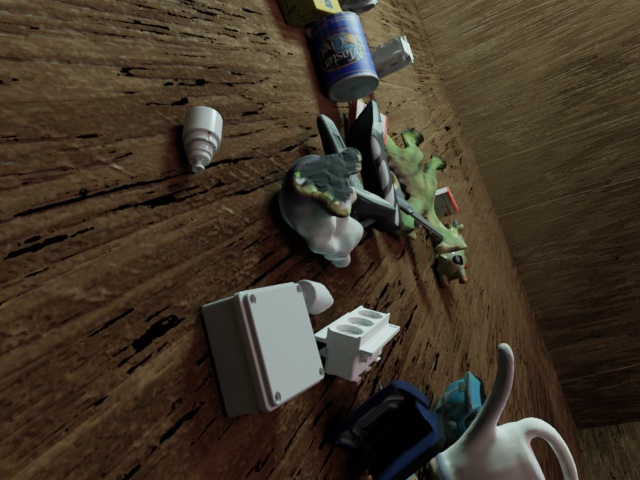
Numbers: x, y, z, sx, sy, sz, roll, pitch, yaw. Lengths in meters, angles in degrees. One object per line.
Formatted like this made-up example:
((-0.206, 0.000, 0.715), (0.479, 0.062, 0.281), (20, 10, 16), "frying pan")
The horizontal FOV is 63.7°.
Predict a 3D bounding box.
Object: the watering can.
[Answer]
((0.276, 0.344, 0.823), (0.345, 0.224, 0.105), (64, 6, -10), "watering can")

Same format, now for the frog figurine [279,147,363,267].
((0.002, -0.036, 0.717), (0.155, 0.123, 0.140), (98, -16, -52), "frog figurine")

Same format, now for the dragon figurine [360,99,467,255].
((0.179, -0.117, 1.119), (0.406, 0.120, 0.249), (40, 41, -20), "dragon figurine")
